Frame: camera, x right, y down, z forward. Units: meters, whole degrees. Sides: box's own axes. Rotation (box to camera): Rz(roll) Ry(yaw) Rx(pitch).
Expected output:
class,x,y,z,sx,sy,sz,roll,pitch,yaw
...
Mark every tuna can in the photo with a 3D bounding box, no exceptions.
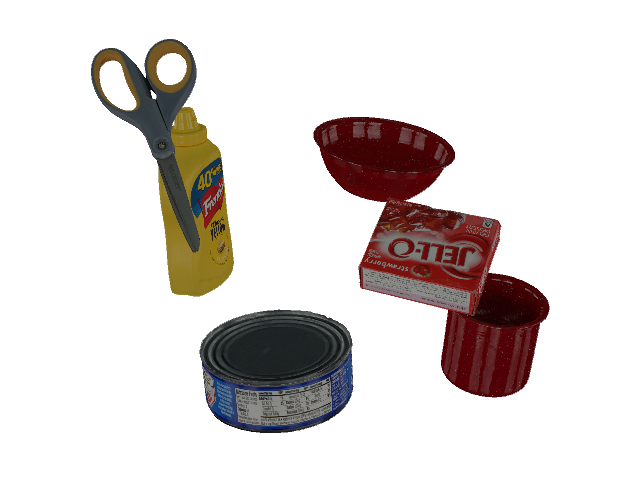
class,x,y,z,sx,sy,sz,roll,pitch,yaw
tuna can,-0.024,0.073,0.603,0.086,0.034,0.086,-3,23,1

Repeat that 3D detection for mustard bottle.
class,x,y,z,sx,sy,sz,roll,pitch,yaw
mustard bottle,-0.132,-0.045,1.114,0.058,0.192,0.096,6,25,21

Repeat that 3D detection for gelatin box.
class,x,y,z,sx,sy,sz,roll,pitch,yaw
gelatin box,0.081,0.010,0.787,0.089,0.073,0.030,13,-40,16

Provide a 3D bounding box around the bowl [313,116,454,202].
class,x,y,z,sx,sy,sz,roll,pitch,yaw
bowl,0.068,-0.087,1.211,0.162,0.055,0.162,7,27,-4

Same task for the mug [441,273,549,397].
class,x,y,z,sx,sy,sz,roll,pitch,yaw
mug,0.152,0.081,0.974,0.093,0.081,0.117,0,29,-8

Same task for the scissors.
class,x,y,z,sx,sy,sz,roll,pitch,yaw
scissors,-0.117,-0.091,0.878,0.096,0.202,0.016,-33,-20,-12
